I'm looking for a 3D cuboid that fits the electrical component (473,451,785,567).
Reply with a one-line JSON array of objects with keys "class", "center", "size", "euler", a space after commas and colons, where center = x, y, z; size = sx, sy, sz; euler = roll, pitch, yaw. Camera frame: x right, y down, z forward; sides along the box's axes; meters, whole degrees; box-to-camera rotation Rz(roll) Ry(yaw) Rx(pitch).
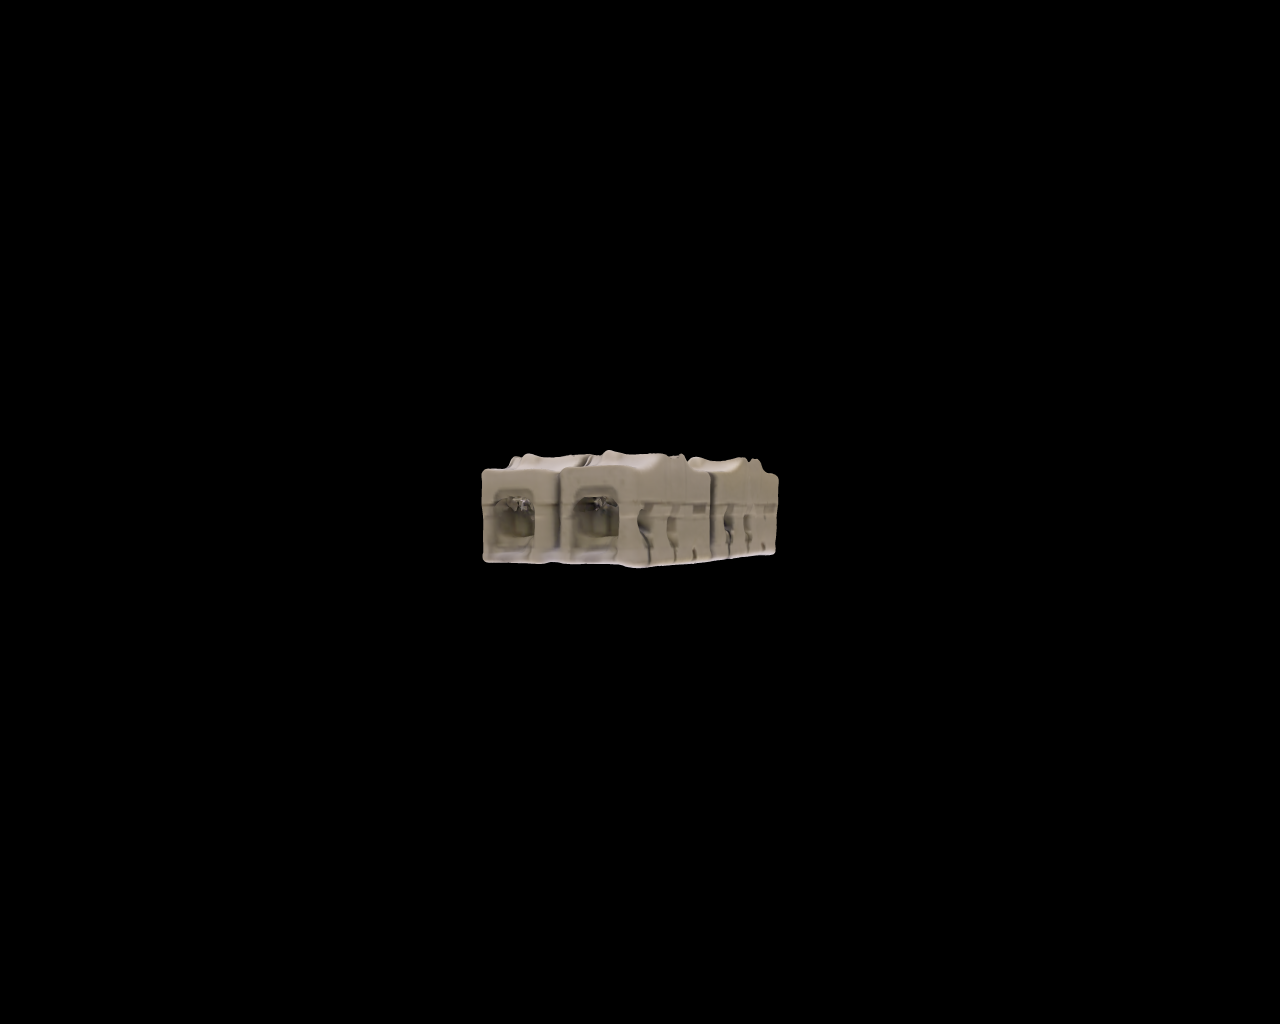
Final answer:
[{"class": "electrical component", "center": [0.001, -0.003, 0.650], "size": [0.105, 0.060, 0.186], "euler": [0, 0, 32]}]
